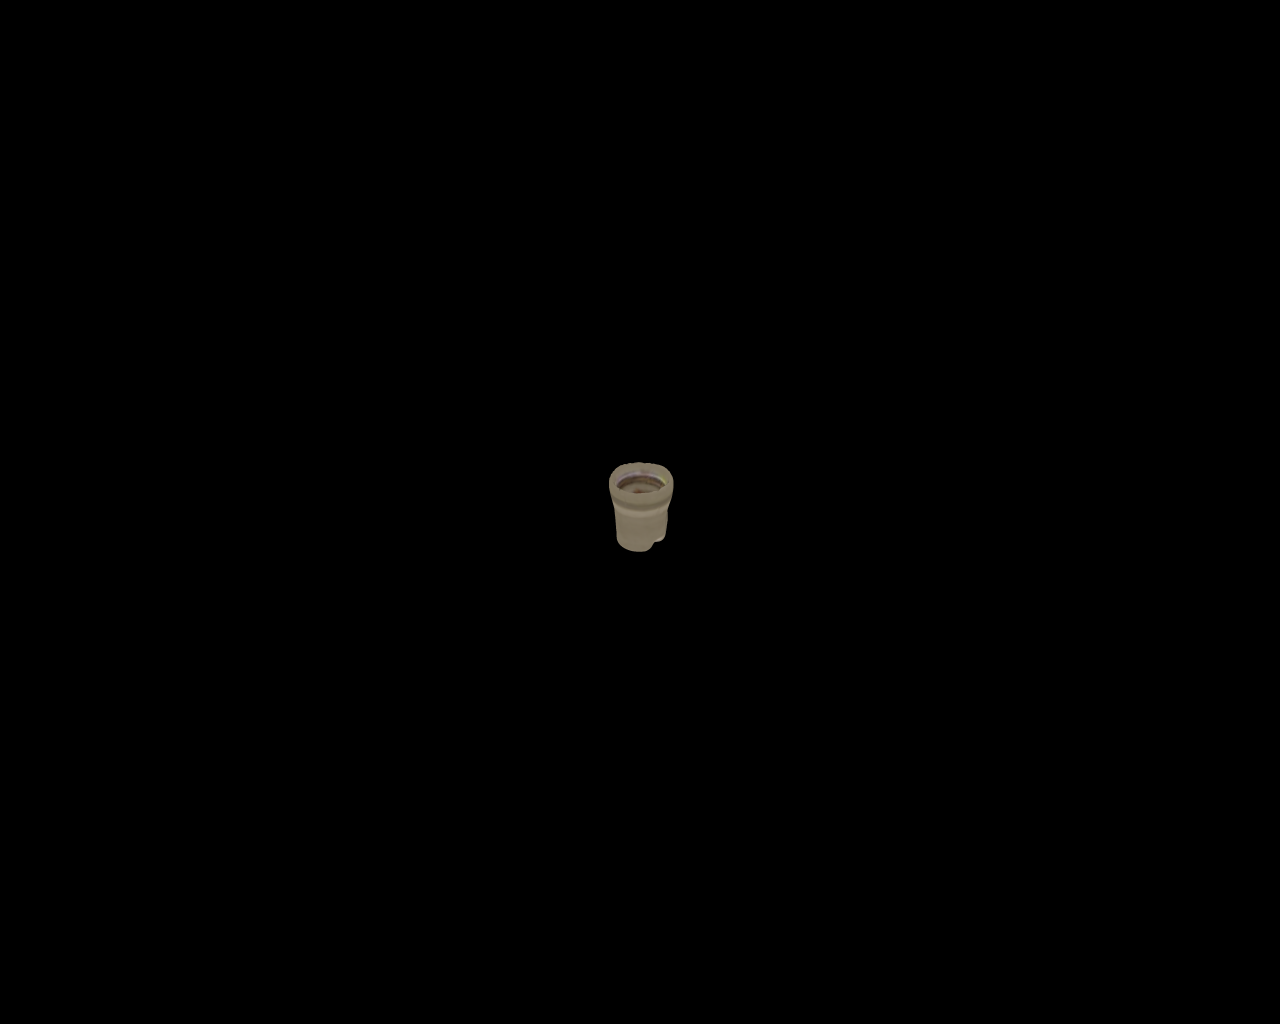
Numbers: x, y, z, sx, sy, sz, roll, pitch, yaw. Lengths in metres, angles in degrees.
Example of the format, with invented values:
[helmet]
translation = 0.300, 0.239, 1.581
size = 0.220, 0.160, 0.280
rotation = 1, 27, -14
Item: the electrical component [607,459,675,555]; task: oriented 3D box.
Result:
[electrical component]
translation = 0.001, -0.003, 0.650
size = 0.040, 0.046, 0.040
rotation = 0, 33, 0
